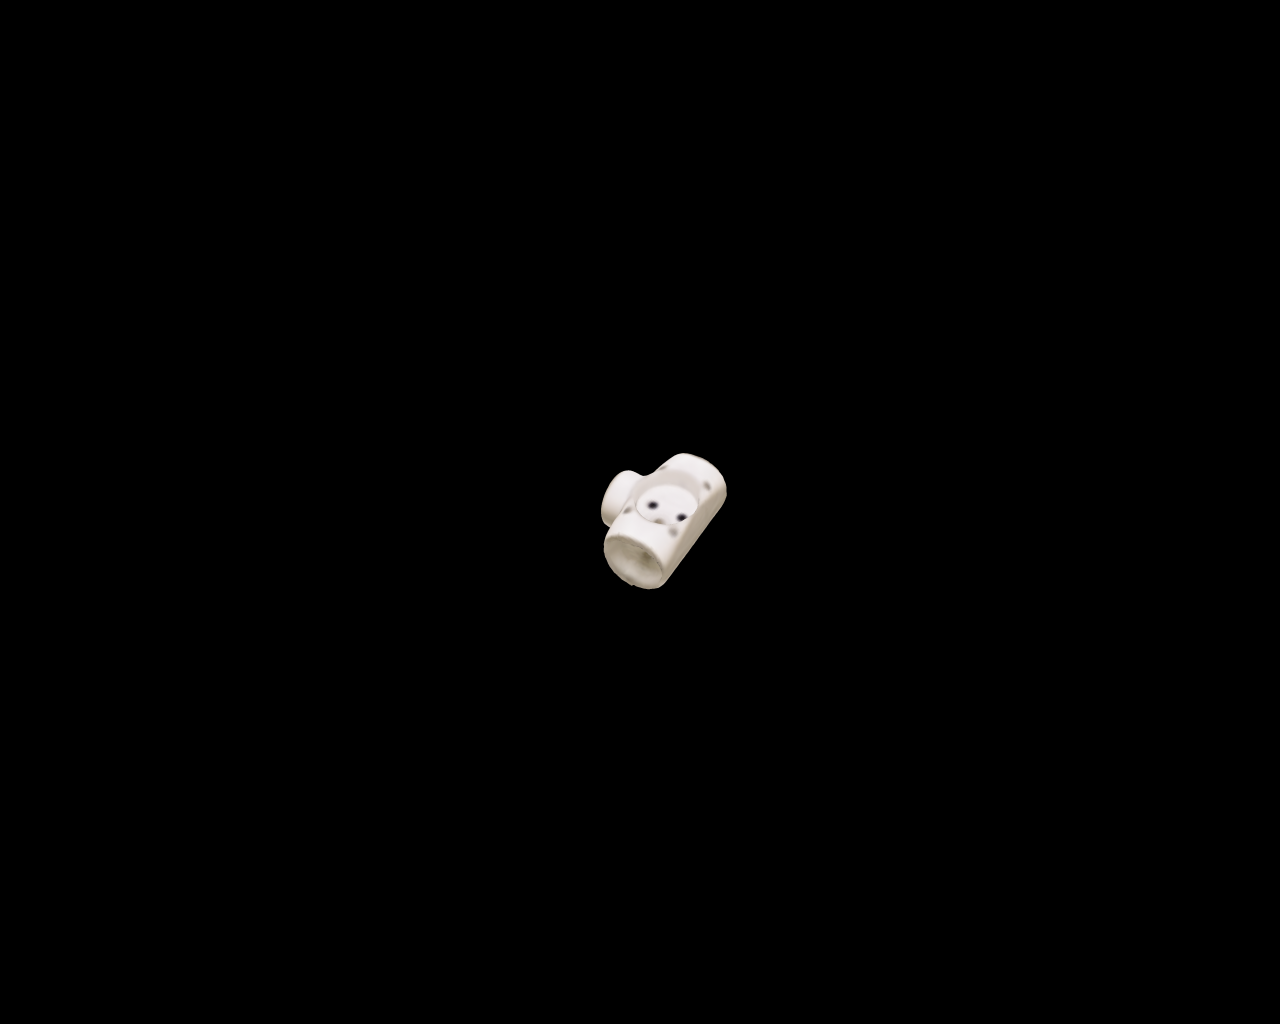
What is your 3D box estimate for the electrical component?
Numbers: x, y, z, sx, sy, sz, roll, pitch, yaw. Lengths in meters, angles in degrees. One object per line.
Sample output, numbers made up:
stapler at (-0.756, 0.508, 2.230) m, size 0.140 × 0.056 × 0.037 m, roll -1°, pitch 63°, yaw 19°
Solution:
electrical component at (0.001, -0.003, 0.650) m, size 0.079 × 0.077 × 0.044 m, roll 25°, pitch -36°, yaw 20°
